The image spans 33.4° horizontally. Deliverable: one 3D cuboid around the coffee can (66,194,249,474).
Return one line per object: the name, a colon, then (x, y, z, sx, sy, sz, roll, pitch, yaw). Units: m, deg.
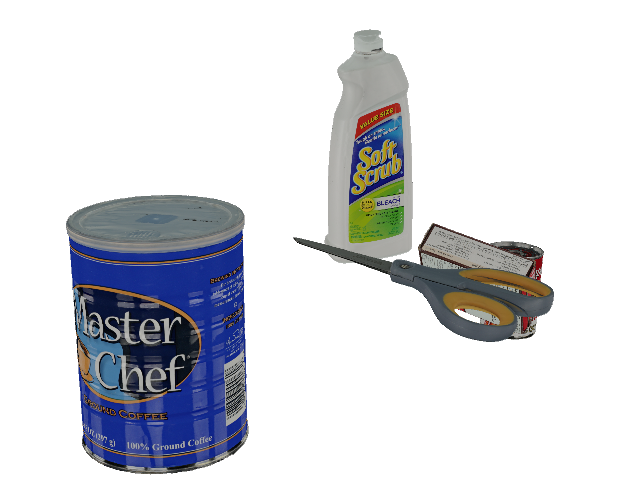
coffee can: (-0.095, 0.052, 0.638, 0.103, 0.140, 0.103, 0, 16, 0)

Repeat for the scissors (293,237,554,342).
scissors: (0.063, 0.033, 0.761, 0.202, 0.016, 0.096, 9, 26, 15)

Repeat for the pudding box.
pudding box: (0.155, 0.038, 1.050, 0.114, 0.039, 0.090, 20, -30, 24)

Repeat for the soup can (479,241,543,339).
soup can: (0.227, 0.059, 1.271, 0.068, 0.102, 0.068, 2, 15, -1)

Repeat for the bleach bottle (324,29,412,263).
bleach bottle: (0.049, -0.104, 1.176, 0.102, 0.251, 0.068, -9, 25, -11)
